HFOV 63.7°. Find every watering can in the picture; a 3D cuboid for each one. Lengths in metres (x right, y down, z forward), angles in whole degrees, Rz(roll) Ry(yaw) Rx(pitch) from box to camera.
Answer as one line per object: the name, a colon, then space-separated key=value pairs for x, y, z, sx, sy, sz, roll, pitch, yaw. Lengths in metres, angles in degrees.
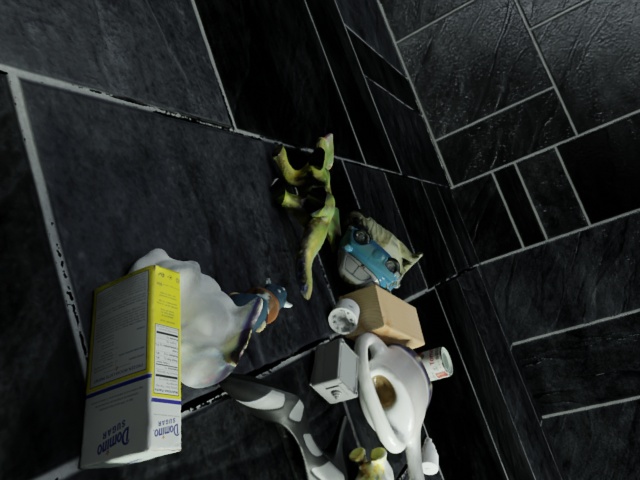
watering can: x=0.155 y=0.334 z=0.975 sx=0.225 sy=0.103 sz=0.349 roll=-10 pitch=77 yaw=-65

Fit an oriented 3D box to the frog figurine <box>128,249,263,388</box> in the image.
frog figurine: x=-0.159 y=0.091 z=0.603 sx=0.159 sy=0.120 sz=0.141 roll=26 pitch=43 yaw=-3

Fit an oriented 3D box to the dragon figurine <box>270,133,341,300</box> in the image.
dragon figurine: x=0.003 y=-0.052 z=1.036 sx=0.239 sy=0.122 sz=0.418 roll=43 pitch=41 yaw=-57
